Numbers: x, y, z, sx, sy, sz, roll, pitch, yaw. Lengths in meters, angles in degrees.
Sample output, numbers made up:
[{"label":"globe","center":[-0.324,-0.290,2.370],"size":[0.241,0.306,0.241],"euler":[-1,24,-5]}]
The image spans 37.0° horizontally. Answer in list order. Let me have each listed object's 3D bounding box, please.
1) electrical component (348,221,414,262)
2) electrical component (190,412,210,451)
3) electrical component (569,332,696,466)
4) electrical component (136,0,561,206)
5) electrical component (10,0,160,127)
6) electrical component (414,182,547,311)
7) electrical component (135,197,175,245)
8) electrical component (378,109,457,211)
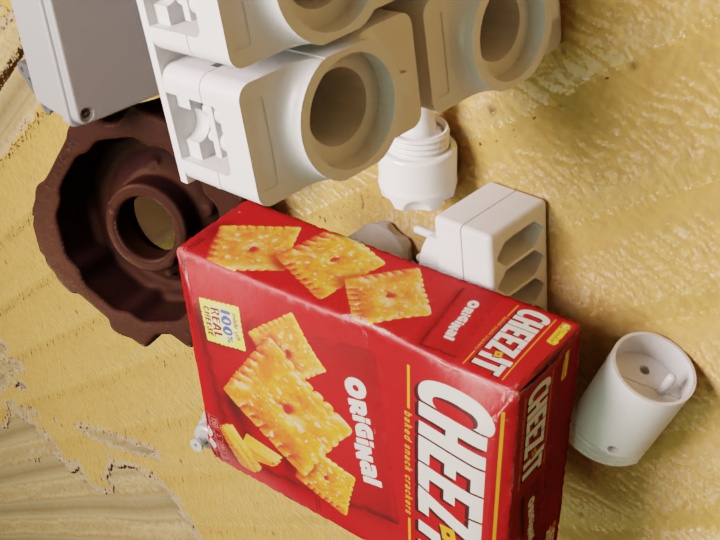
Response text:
[{"label":"electrical component","center":[0.000,0.000,0.652],"size":[0.043,0.062,0.043],"euler":[32,139,33]},{"label":"electrical component","center":[-0.110,0.123,0.886],"size":[0.040,0.078,0.040],"euler":[17,125,27]},{"label":"electrical component","center":[0.136,0.073,0.555],"size":[0.043,0.043,0.081],"euler":[43,144,21]},{"label":"electrical component","center":[0.007,-0.113,0.439],"size":[0.060,0.186,0.105],"euler":[22,133,41]},{"label":"electrical component","center":[-0.158,-0.162,0.682],"size":[0.056,0.109,0.108],"euler":[31,139,39]},{"label":"electrical component","center":[0.058,-0.004,0.588],"size":[0.076,0.047,0.083],"euler":[25,134,40]},{"label":"electrical component","center":[-0.194,-0.048,0.867],"size":[0.113,0.057,0.078],"euler":[-14,106,55]},{"label":"electrical component","center":[0.031,-0.066,0.577],"size":[0.043,0.043,0.062],"euler":[28,136,36]}]
